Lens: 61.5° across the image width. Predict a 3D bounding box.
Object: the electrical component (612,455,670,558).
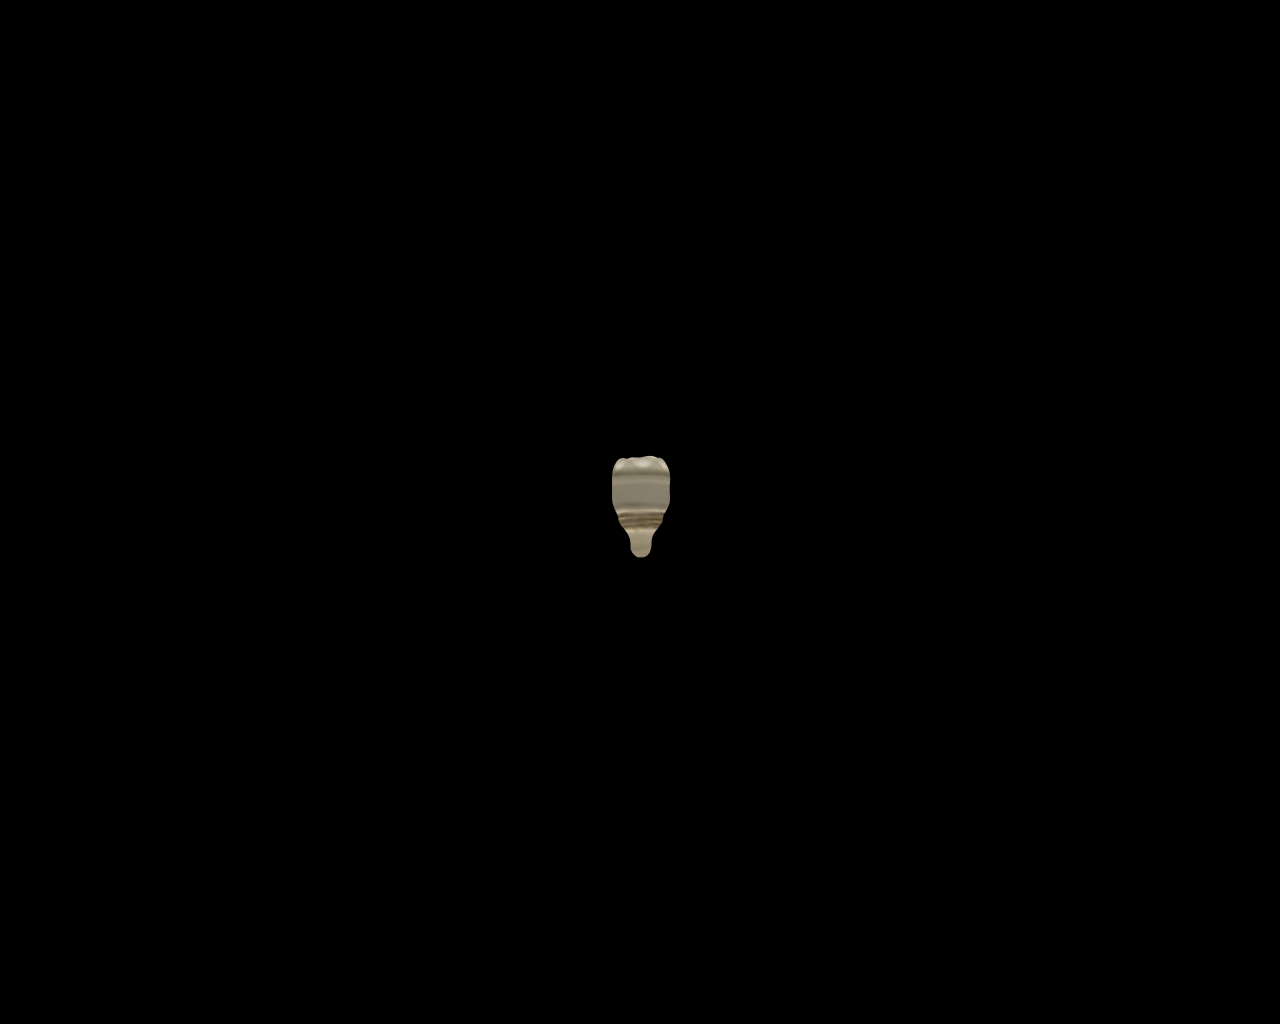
[{"bbox_3d":[0.001,-0.003,0.650,0.035,0.061,0.035,0,-4,0],"label":"electrical component"}]
